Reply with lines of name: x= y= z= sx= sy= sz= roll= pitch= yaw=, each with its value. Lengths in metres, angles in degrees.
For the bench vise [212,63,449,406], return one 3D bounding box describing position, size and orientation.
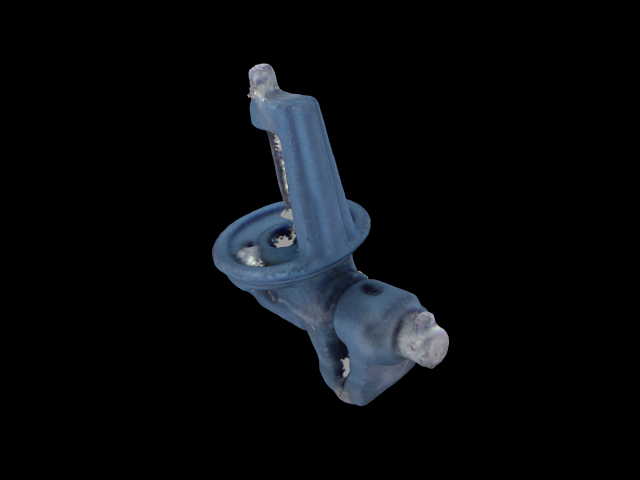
bench vise: x=0.010 y=-0.005 z=0.408 sx=0.206 sy=0.220 sz=0.122 roll=20 pitch=44 yaw=22
